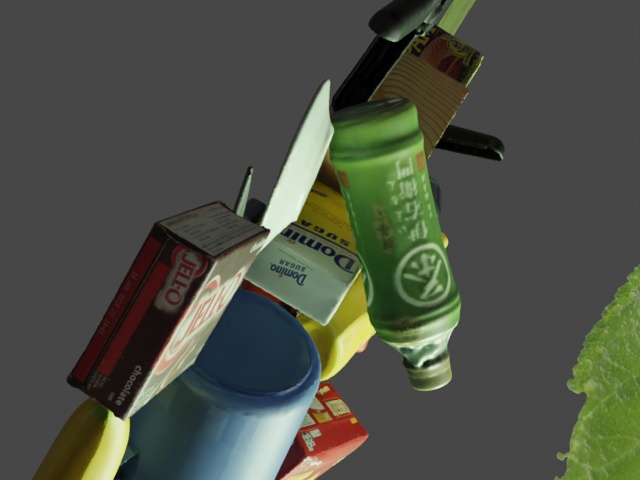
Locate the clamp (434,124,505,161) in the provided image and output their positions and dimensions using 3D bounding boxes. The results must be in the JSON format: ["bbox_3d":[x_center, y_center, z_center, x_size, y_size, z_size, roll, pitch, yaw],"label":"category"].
[{"bbox_3d":[0.087,-0.101,1.119,0.164,0.036,0.210,-33,-142,8],"label":"clamp"}]

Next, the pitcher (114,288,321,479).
[{"bbox_3d":[-0.099,0.151,0.705,0.149,0.145,0.243,-76,-169,-55],"label":"pitcher"}]

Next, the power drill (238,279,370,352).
[{"bbox_3d":[-0.017,0.076,1.011,0.187,0.057,0.184,-2,116,-56],"label":"power drill"}]

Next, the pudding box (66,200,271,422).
[{"bbox_3d":[-0.071,0.030,0.529,0.090,0.039,0.113,-58,178,12],"label":"pudding box"}]

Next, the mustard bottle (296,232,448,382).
[{"bbox_3d":[0.054,0.047,0.972,0.191,0.058,0.096,-38,164,-34],"label":"mustard bottle"}]

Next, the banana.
[{"bbox_3d":[-0.152,0.151,0.563,0.198,0.037,0.069,-59,160,4],"label":"banana"}]

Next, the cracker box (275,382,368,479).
[{"bbox_3d":[-0.075,0.216,0.914,0.214,0.072,0.164,-42,164,12],"label":"cracker box"}]

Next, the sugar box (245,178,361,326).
[{"bbox_3d":[-0.005,0.001,0.873,0.048,0.093,0.176,-61,177,19],"label":"sugar box"}]

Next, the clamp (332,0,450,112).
[{"bbox_3d":[0.072,-0.175,0.806,0.171,0.039,0.120,-54,-177,-20],"label":"clamp"}]

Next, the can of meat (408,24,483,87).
[{"bbox_3d":[0.100,-0.161,1.027,0.102,0.084,0.058,-55,177,-35],"label":"can of meat"}]

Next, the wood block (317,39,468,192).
[{"bbox_3d":[0.049,-0.082,0.945,0.090,0.090,0.206,-57,177,-16],"label":"wood block"}]

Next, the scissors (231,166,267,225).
[{"bbox_3d":[-0.048,-0.018,0.686,0.096,0.016,0.202,-58,179,-36],"label":"scissors"}]
